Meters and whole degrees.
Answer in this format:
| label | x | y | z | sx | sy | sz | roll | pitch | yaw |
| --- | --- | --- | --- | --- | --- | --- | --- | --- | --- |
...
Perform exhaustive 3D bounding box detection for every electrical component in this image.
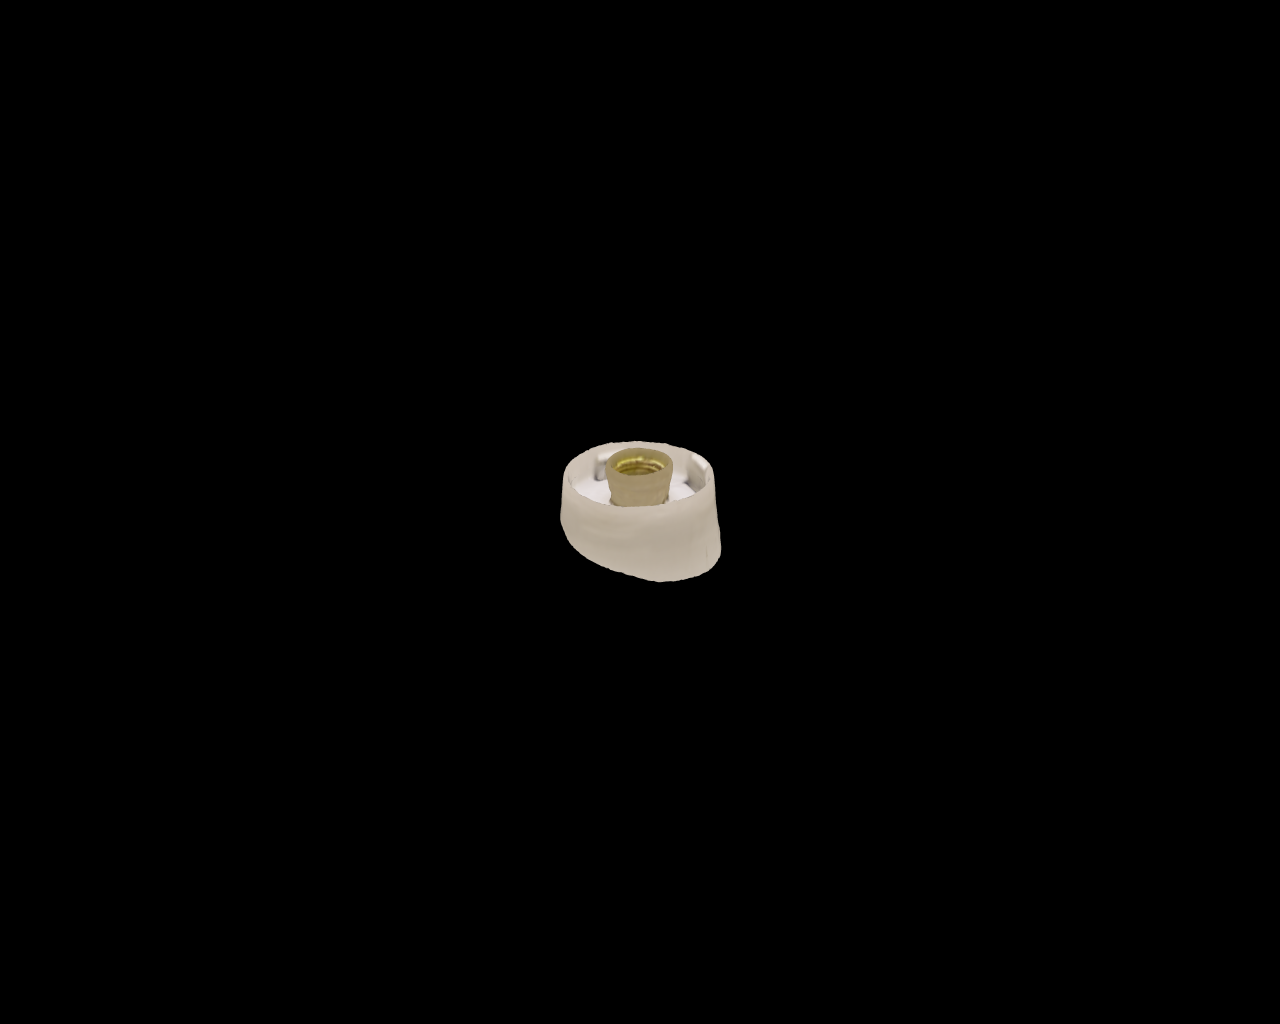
| label | x | y | z | sx | sy | sz | roll | pitch | yaw |
| --- | --- | --- | --- | --- | --- | --- | --- | --- | --- |
| electrical component | 0.001 | -0.003 | 0.650 | 0.099 | 0.064 | 0.099 | 0 | 28 | 0 |
